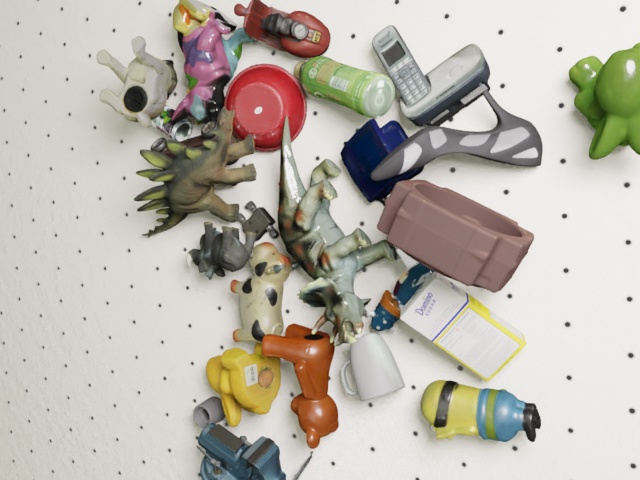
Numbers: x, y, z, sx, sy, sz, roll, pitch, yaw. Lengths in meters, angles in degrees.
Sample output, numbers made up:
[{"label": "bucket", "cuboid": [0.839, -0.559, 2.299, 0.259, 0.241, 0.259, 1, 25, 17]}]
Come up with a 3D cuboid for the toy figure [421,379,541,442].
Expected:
[{"label": "toy figure", "cuboid": [0.252, 0.271, 0.860, 0.180, 0.082, 0.089, -6, 80, 32]}]

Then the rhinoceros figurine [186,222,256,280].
[{"label": "rhinoceros figurine", "cuboid": [-0.196, 0.024, 1.052, 0.190, 0.073, 0.112, 0, 82, 53]}]

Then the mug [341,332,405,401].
[{"label": "mug", "cuboid": [0.086, 0.222, 0.947, 0.110, 0.080, 0.107, -26, 71, 33]}]

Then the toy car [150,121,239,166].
[{"label": "toy car", "cuboid": [-0.252, -0.182, 1.083, 0.202, 0.089, 0.053, -9, 51, 30]}]

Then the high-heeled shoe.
[{"label": "high-heeled shoe", "cuboid": [0.211, -0.117, 0.816, 0.249, 0.086, 0.145, -33, 97, 4]}]

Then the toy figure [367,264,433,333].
[{"label": "toy figure", "cuboid": [0.144, 0.099, 0.914, 0.154, 0.058, 0.064, -46, 75, 24]}]

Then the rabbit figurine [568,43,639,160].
[{"label": "rabbit figurine", "cuboid": [0.388, -0.185, 0.703, 0.121, 0.170, 0.159, 2, 94, 27]}]

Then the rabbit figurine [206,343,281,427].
[{"label": "rabbit figurine", "cuboid": [-0.158, 0.277, 1.069, 0.173, 0.122, 0.162, -4, 102, 41]}]

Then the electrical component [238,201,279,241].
[{"label": "electrical component", "cuboid": [-0.123, -0.030, 1.061, 0.094, 0.021, 0.063, 48, 113, 15]}]

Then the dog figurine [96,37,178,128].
[{"label": "dog figurine", "cuboid": [-0.327, -0.288, 1.056, 0.121, 0.190, 0.172, -4, 89, 12]}]

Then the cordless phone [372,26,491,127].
[{"label": "cordless phone", "cuboid": [0.174, -0.285, 0.857, 0.146, 0.088, 0.184, -34, 74, 25]}]

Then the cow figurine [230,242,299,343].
[{"label": "cow figurine", "cuboid": [-0.104, 0.101, 1.027, 0.127, 0.085, 0.194, 0, 92, 33]}]

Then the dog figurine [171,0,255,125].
[{"label": "dog figurine", "cuboid": [-0.236, -0.334, 1.051, 0.192, 0.108, 0.219, 38, 112, 19]}]

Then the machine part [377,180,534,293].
[{"label": "machine part", "cuboid": [0.200, -0.011, 0.795, 0.201, 0.201, 0.087, 31, 109, 21]}]

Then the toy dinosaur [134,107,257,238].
[{"label": "toy dinosaur", "cuboid": [-0.247, -0.101, 1.020, 0.471, 0.198, 0.105, 130, 139, -55]}]

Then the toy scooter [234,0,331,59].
[{"label": "toy scooter", "cuboid": [-0.076, -0.377, 0.947, 0.184, 0.135, 0.075, 24, 103, 22]}]

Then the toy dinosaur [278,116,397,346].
[{"label": "toy dinosaur", "cuboid": [-0.007, -0.007, 0.957, 0.192, 0.131, 0.405, -39, 70, 24]}]

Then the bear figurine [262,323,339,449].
[{"label": "bear figurine", "cuboid": [-0.026, 0.265, 0.984, 0.132, 0.120, 0.195, 7, 102, 30]}]

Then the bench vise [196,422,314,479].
[{"label": "bench vise", "cuboid": [-0.146, 0.471, 1.065, 0.224, 0.129, 0.240, 17, 122, 15]}]

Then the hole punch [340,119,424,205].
[{"label": "hole punch", "cuboid": [0.095, -0.133, 0.906, 0.116, 0.092, 0.142, -36, 81, 29]}]
